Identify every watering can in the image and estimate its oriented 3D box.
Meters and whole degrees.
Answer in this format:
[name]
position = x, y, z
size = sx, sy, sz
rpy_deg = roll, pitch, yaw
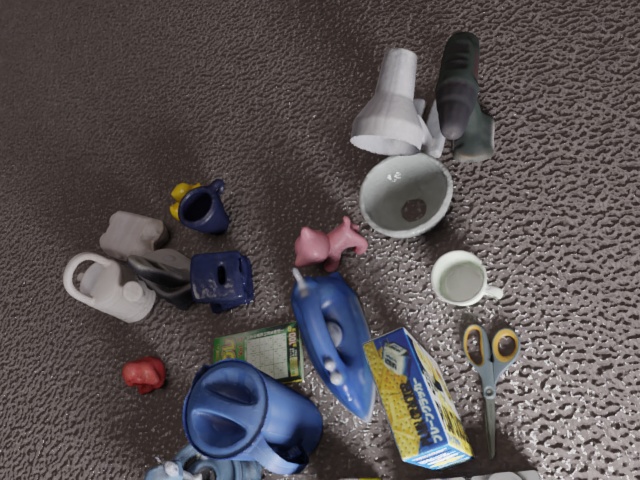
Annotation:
[watering can]
position = -0.415, 0.087, 1.125
size = 0.172, 0.195, 0.101
rpy_deg = -11, 63, 19

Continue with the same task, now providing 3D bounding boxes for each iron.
[iron]
position = 0.017, 0.164, 0.932
size = 0.118, 0.142, 0.258
rpy_deg = -27, 59, 10

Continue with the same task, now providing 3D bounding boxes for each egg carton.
[egg carton]
position = -0.403, -0.003, 1.237
size = 0.149, 0.070, 0.107
rpy_deg = 12, 72, 28

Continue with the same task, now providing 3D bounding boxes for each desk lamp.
[desk lamp]
position = 0.146, -0.219, 1.012
size = 0.117, 0.214, 0.203
rpy_deg = 8, 70, 27

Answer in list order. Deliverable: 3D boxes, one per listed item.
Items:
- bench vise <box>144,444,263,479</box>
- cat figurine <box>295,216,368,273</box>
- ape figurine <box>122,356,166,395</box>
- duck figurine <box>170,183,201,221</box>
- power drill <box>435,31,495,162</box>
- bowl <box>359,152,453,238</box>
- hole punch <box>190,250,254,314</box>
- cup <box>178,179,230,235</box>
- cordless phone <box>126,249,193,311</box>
[bench vise]
position = -0.214, 0.391, 0.880
size = 0.207, 0.220, 0.121
rpy_deg = -44, 57, -1
[cat figurine]
position = 0.009, 0.004, 1.024
size = 0.128, 0.118, 0.067
rpy_deg = -36, 57, 5
[ape figurine]
position = -0.336, 0.252, 1.075
size = 0.077, 0.092, 0.076
rpy_deg = 17, 74, 29
[duck figurine]
position = -0.280, -0.086, 1.212
size = 0.104, 0.086, 0.077
rpy_deg = -25, 59, 12
[power drill]
position = 0.246, -0.224, 0.973
size = 0.075, 0.209, 0.229
rpy_deg = -3, 66, 23
[bowl]
position = 0.157, -0.069, 1.019
size = 0.167, 0.075, 0.167
rpy_deg = -9, 63, 20
[hole punch]
position = -0.187, 0.072, 1.094
size = 0.101, 0.091, 0.108
rpy_deg = -19, 60, 15
[cup]
position = -0.220, -0.061, 1.169
size = 0.091, 0.095, 0.118
rpy_deg = 30, 81, 32
[cordless phone]
position = -0.317, 0.051, 1.105
size = 0.147, 0.185, 0.094
rpy_deg = 29, 80, 32
